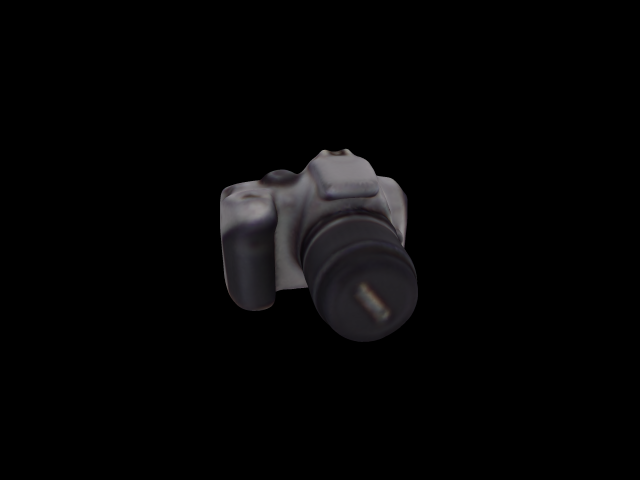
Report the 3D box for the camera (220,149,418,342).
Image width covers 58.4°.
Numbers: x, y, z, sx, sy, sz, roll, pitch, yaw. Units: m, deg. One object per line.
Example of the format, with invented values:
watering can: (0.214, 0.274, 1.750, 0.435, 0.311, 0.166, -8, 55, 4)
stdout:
camera: (0.004, 0.001, 0.400, 0.143, 0.101, 0.136, -5, 28, -10)
